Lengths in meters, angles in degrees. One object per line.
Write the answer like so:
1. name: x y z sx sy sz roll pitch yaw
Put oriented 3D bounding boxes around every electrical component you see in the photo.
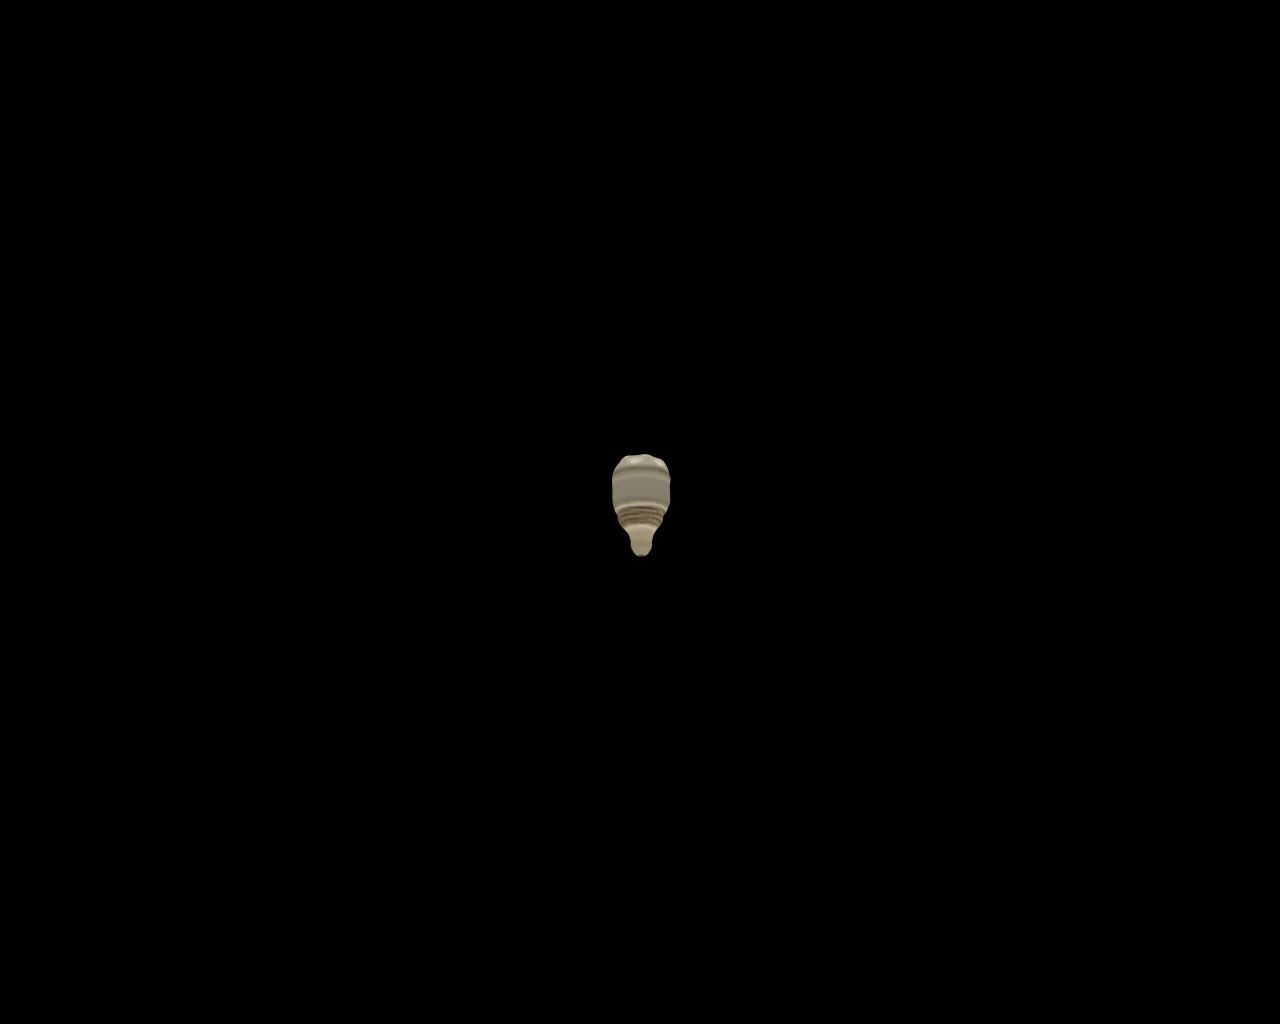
1. electrical component: 0.001 -0.003 0.650 0.035 0.061 0.035 0 -17 0
